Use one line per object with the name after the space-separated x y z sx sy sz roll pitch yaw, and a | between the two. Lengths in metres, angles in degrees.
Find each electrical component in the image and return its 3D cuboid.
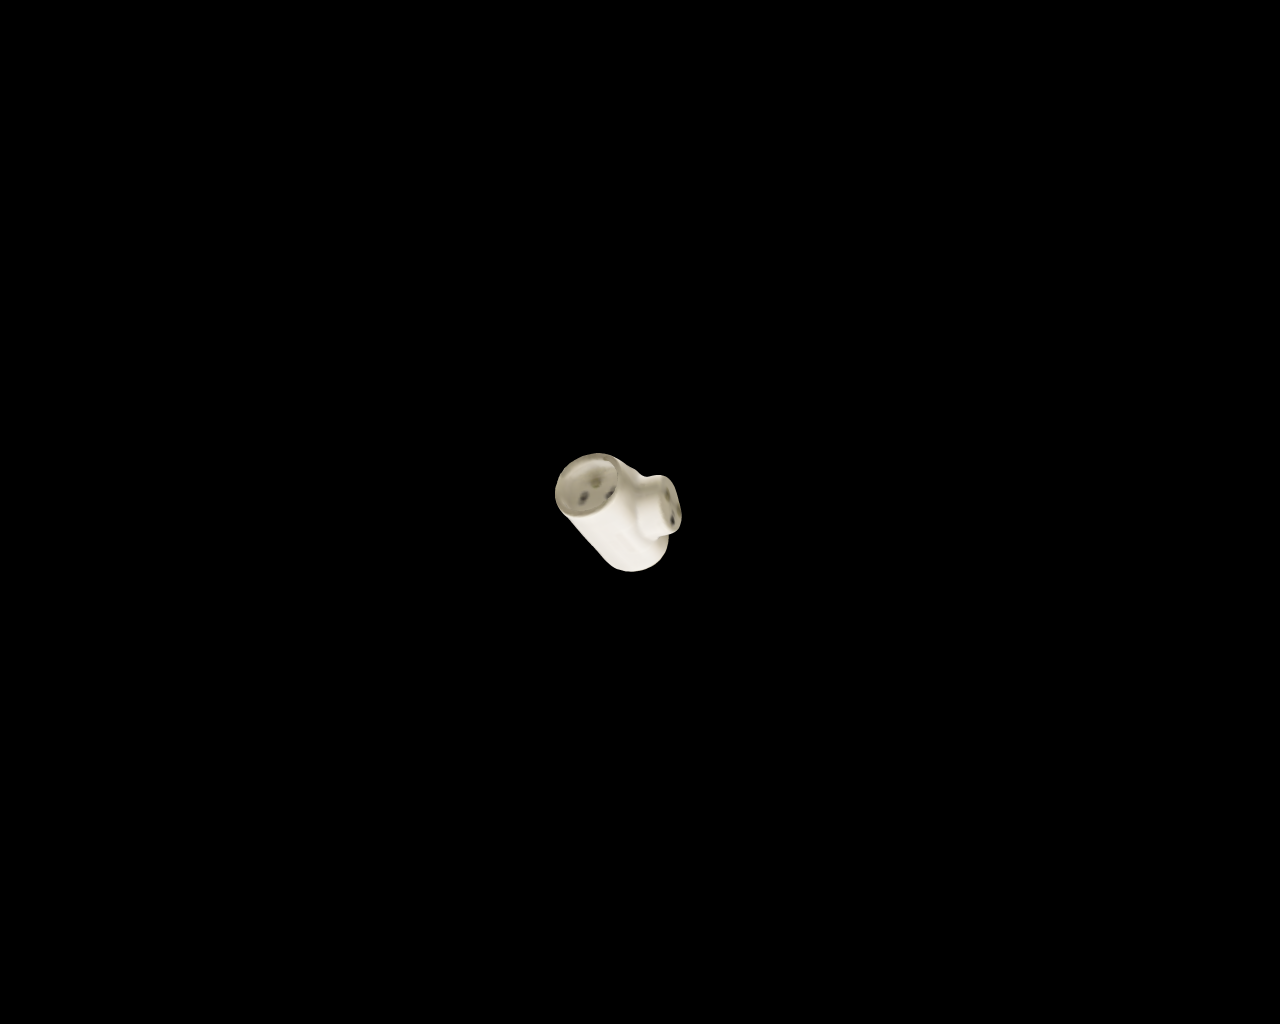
0.001 -0.003 0.650 0.079 0.043 0.077 -12 -33 19 | electrical component
